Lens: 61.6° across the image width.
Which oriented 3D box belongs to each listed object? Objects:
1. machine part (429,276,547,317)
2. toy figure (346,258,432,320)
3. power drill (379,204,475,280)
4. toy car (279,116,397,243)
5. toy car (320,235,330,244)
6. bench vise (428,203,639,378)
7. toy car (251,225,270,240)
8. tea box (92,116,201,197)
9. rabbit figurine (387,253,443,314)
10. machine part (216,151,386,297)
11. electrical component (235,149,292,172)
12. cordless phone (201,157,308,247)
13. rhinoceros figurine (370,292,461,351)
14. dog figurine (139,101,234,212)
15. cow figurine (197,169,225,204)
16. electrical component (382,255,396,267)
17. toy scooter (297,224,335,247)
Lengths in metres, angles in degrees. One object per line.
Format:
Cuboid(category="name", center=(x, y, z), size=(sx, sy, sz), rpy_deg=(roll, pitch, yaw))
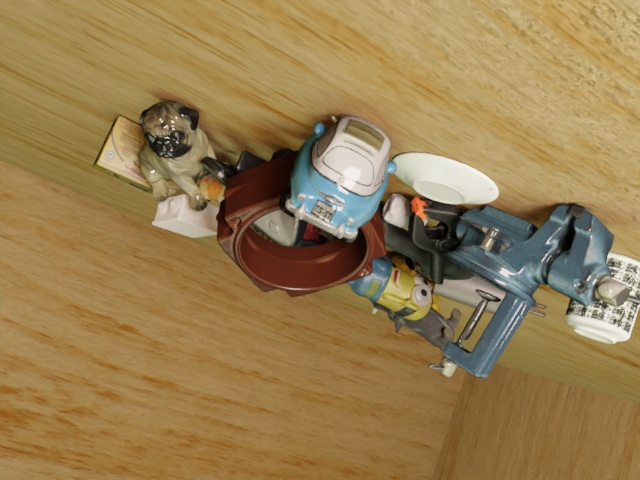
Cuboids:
Cuboid(category="machine part", center=(0.304, 0.093, 1.018), size=(0.243, 0.079, 0.079), rpy_deg=(18, 170, 16))
Cuboid(category="toy figure", center=(0.122, 0.084, 0.990), size=(0.180, 0.082, 0.089), rpy_deg=(21, 157, -1))
Cuboid(category="power drill", center=(0.144, 0.014, 0.912), size=(0.207, 0.086, 0.232), rpy_deg=(29, 172, -21))
Cuboid(category="toy car", center=(0.024, -0.077, 0.569), size=(0.109, 0.102, 0.162), rpy_deg=(28, -146, -1))
Cuboid(category="toy car", center=(0.011, 0.036, 1.095), size=(0.089, 0.053, 0.202), rpy_deg=(43, 163, 8))
Cuboid(category="bench vise", center=(0.223, 0.067, 0.625), size=(0.224, 0.240, 0.128), rpy_deg=(34, -175, 40))
Cuboid(category="toy car", center=(-0.105, -0.031, 1.081), size=(0.074, 0.056, 0.202), rpy_deg=(14, -166, 6))
Cuboid(category="tea box", center=(-0.306, -0.138, 0.969), size=(0.169, 0.098, 0.068), rpy_deg=(27, 168, -25))
Cuboid(category="rabbit figurine", center=(0.194, 0.080, 1.166), size=(0.163, 0.122, 0.173), rpy_deg=(25, 161, 40))
Cuboid(category="machine part", center=(-0.023, -0.015, 0.735), size=(0.202, 0.087, 0.200), rpy_deg=(-17, 137, 17))
Cuboid(category="electrical component", center=(-0.057, -0.093, 0.774), size=(0.119, 0.075, 0.048), rpy_deg=(30, 167, -28))
Cuboid(category="cordless phone", center=(-0.096, -0.067, 0.830), size=(0.147, 0.088, 0.184), rpy_deg=(39, -179, 23))
Cuboid(category="rhinoceros figurine", center=(0.192, 0.149, 1.090), size=(0.190, 0.073, 0.112), rpy_deg=(31, 144, 5))
Cuboid(category="dog figurine", center=(-0.237, -0.151, 0.814), size=(0.173, 0.121, 0.190), rpy_deg=(13, 155, 19))
Cuboid(category="cow figurine", center=(-0.173, -0.095, 0.974), size=(0.098, 0.068, 0.167), rpy_deg=(23, -177, 30))
Cuboid(category="electrical component", center=(0.088, 0.033, 1.098), size=(0.114, 0.058, 0.134), rpy_deg=(46, 166, -24))
Cuboid(category="toy scooter", center=(-0.002, -0.003, 0.941), size=(0.184, 0.135, 0.075), rpy_deg=(16, 138, -8))
